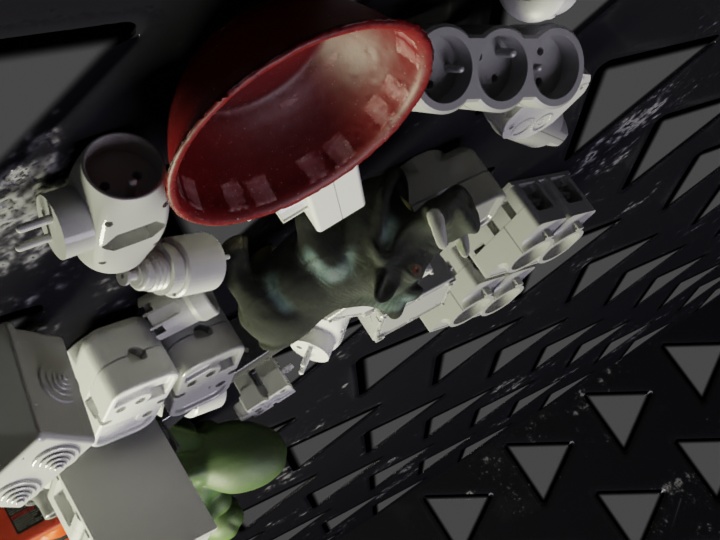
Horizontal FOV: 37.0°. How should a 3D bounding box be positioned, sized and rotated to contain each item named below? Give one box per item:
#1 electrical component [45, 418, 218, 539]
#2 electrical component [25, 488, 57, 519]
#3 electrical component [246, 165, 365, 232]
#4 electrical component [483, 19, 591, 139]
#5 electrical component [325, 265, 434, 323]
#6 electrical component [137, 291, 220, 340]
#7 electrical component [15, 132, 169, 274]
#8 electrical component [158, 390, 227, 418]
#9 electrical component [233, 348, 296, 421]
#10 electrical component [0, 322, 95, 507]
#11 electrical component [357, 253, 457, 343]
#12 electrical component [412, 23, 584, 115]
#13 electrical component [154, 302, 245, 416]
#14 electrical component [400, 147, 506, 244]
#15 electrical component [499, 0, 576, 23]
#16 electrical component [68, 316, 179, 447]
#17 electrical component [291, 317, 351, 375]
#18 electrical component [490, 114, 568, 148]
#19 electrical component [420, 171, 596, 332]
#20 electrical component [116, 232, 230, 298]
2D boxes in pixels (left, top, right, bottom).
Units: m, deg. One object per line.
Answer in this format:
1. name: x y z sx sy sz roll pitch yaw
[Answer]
1. electrical component: -0.193 0.168 0.846 0.089 0.150 0.061 -22 158 -33
2. electrical component: -0.264 0.174 0.883 0.048 0.062 0.048 -30 162 -11
3. electrical component: -0.043 -0.055 0.686 0.076 0.047 0.083 -32 163 -6
4. electrical component: 0.116 -0.132 0.753 0.080 0.051 0.080 -30 162 -11
5. electrical component: 0.000 0.000 0.897 0.096 0.061 0.062 -35 164 31
6. electrical component: -0.129 0.024 0.761 0.046 0.040 0.040 -28 163 1
7. electrical component: -0.147 -0.029 0.578 0.079 0.043 0.077 -23 160 -29
8. electrical component: -0.154 0.111 0.944 0.078 0.040 0.040 -16 156 -44
9. electrical component: -0.095 0.097 0.987 0.066 0.055 0.048 -33 163 -2
10. electrical component: -0.223 0.095 0.689 0.100 0.099 0.048 -40 148 22
11. electrical component: 0.040 0.011 0.984 0.096 0.061 0.061 -27 161 -18
12. electrical component: 0.065 -0.126 0.670 0.138 0.052 0.074 -8 -165 -33
13. electrical component: -0.131 0.062 0.823 0.054 0.059 0.095 -24 160 -28
14. electrical component: 0.057 -0.054 0.844 0.095 0.059 0.053 -26 161 -22
15. electrical component: 0.115 -0.175 0.650 0.048 0.048 0.062 -46 166 35
16. electrical component: -0.178 0.078 0.784 0.054 0.059 0.095 -20 158 -37
17. electrical component: -0.038 0.056 0.961 0.077 0.043 0.079 107 5 -64
18. electrical component: 0.134 -0.118 0.836 0.043 0.043 0.081 -40 161 21
19. electrical component: 0.143 -0.014 1.099 0.105 0.060 0.186 -14 154 -46
20. electrical component: -0.123 -0.002 0.699 0.078 0.040 0.040 -13 153 -49
